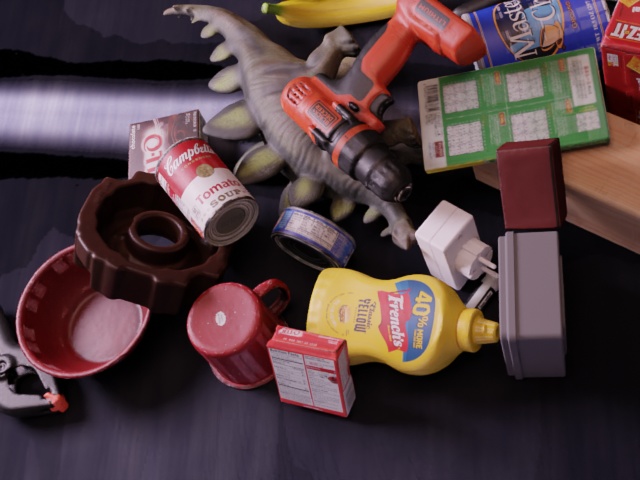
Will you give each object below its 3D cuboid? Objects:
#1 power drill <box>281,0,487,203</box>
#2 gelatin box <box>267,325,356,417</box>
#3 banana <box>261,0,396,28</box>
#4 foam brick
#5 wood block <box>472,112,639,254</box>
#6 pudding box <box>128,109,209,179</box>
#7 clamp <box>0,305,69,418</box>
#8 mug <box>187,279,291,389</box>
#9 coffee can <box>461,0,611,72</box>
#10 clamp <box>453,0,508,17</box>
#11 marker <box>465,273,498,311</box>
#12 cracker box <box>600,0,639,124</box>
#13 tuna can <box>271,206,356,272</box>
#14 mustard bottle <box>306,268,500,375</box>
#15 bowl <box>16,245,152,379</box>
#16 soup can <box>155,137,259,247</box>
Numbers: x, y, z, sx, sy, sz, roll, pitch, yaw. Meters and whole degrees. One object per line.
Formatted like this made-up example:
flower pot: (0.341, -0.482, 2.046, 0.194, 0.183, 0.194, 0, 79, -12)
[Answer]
power drill: (0.074, -0.147, 1.057, 0.187, 0.057, 0.185, -45, 61, 0)
gelatin box: (-0.007, 0.127, 1.039, 0.073, 0.089, 0.030, 10, 44, 22)
banana: (0.034, -0.271, 1.250, 0.198, 0.069, 0.037, -5, 102, 9)
foam brick: (0.198, -0.052, 0.992, 0.051, 0.053, 0.078, -4, 101, 22)
wood block: (0.260, -0.074, 1.058, 0.206, 0.090, 0.090, 28, 76, 28)
pudding box: (-0.175, -0.089, 1.235, 0.090, 0.039, 0.113, -11, 61, 13)
clamp: (-0.352, 0.150, 1.168, 0.172, 0.039, 0.120, 33, 79, 29)
mug: (-0.076, 0.086, 1.087, 0.117, 0.081, 0.093, -44, 59, -7)
coffee can: (0.232, -0.211, 1.130, 0.140, 0.102, 0.103, -16, 60, 9)
clamp: (0.253, -0.315, 1.197, 0.210, 0.036, 0.164, -2, 63, 13)
marker: (0.140, 0.082, 1.056, 0.020, 0.020, 0.121, 33, 77, 29)
cracker box: (0.351, -0.222, 1.062, 0.072, 0.164, 0.213, 16, 69, 26)
tuna can: (-0.007, 0.001, 1.107, 0.086, 0.086, 0.033, 21, 73, 26)
mustard bottle: (0.082, 0.081, 1.033, 0.192, 0.058, 0.096, 4, 76, 30)
bowl: (-0.245, 0.083, 1.159, 0.162, 0.055, 0.162, -8, 61, 14)
soup can: (-0.118, -0.050, 1.112, 0.068, 0.068, 0.102, -38, 60, -4)
